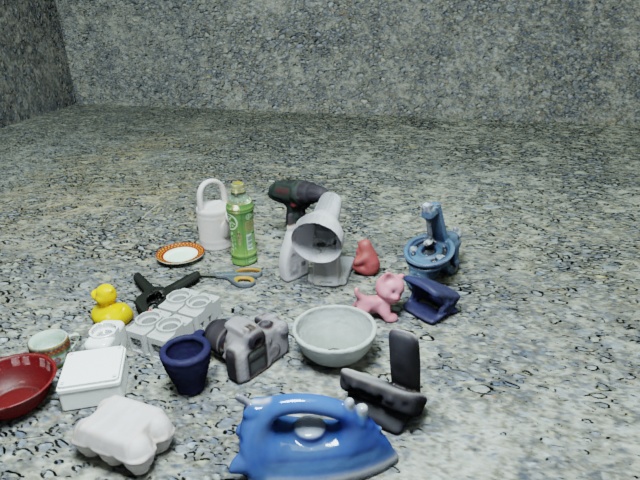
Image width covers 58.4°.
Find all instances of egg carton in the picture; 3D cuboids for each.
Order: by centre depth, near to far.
[{"bbox_3d":[-0.313,0.311,0.919,0.150,0.069,0.107,9,27,21],"label":"egg carton"}]

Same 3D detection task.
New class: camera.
[{"bbox_3d":[-0.153,0.190,1.129,0.136,0.101,0.143,18,32,36],"label":"camera"}]

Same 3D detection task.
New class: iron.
[{"bbox_3d":[-0.008,0.286,0.869,0.258,0.141,0.118,-2,25,-1],"label":"iron"}]

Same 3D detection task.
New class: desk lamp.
[{"bbox_3d":[0.013,0.005,1.378,0.117,0.214,0.203,4,26,13],"label":"desk lamp"}]

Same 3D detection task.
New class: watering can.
[{"bbox_3d":[-0.287,-0.075,1.587,0.172,0.194,0.101,10,28,23],"label":"watering can"}]

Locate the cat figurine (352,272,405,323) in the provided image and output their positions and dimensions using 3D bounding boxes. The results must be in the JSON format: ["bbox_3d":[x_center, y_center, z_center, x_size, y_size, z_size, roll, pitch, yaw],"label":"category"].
[{"bbox_3d":[0.131,0.117,1.246,0.128,0.118,0.067,-7,26,-12],"label":"cat figurine"}]

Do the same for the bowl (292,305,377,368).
[{"bbox_3d":[0.030,0.200,1.128,0.167,0.075,0.167,-1,25,1],"label":"bowl"}]

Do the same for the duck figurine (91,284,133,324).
[{"bbox_3d":[-0.466,0.140,1.270,0.104,0.086,0.078,12,28,26],"label":"duck figurine"}]

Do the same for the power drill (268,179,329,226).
[{"bbox_3d":[-0.053,-0.068,1.542,0.076,0.208,0.228,-22,32,-36],"label":"power drill"}]

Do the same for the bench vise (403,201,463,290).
[{"bbox_3d":[0.271,-0.006,1.379,0.121,0.220,0.208,9,27,21],"label":"bench vise"}]

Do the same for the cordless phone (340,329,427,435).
[{"bbox_3d":[0.106,0.215,0.961,0.147,0.185,0.094,11,28,25],"label":"cordless phone"}]

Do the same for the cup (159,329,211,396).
[{"bbox_3d":[-0.239,0.229,1.058,0.091,0.095,0.118,4,26,12],"label":"cup"}]

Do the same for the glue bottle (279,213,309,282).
[{"bbox_3d":[-0.067,0.015,1.410,0.078,0.173,0.037,-21,32,-35],"label":"glue bottle"}]

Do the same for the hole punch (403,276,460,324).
[{"bbox_3d":[0.246,0.117,1.270,0.101,0.091,0.108,-20,31,-33],"label":"hole punch"}]

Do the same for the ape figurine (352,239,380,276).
[{"bbox_3d":[0.115,0.040,1.441,0.078,0.092,0.075,-19,30,-32],"label":"ape figurine"}]
